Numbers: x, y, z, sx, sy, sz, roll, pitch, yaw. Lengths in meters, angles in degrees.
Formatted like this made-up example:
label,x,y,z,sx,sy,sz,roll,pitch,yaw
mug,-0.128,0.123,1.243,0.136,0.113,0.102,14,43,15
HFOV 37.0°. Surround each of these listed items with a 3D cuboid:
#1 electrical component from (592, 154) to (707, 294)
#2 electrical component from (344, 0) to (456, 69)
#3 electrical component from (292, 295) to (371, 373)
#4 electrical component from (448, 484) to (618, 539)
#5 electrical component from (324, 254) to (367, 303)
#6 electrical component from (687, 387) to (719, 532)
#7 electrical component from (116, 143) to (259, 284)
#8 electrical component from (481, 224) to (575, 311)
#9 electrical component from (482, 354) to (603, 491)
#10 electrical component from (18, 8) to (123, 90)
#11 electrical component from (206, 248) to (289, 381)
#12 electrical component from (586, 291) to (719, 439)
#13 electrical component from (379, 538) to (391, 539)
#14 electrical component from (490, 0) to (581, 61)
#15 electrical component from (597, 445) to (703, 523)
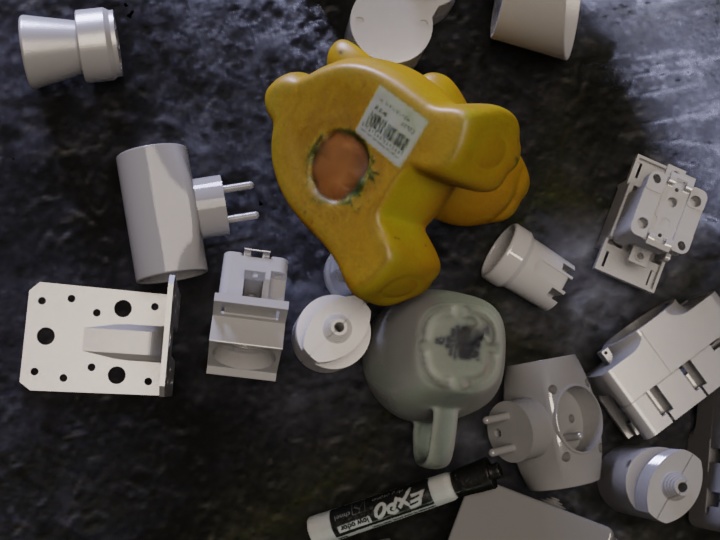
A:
label,x,y,z,sx,sy,sz,roll,pitch,yaw
electrical component,0.183,-0.031,0.674,0.042,0.064,0.081,22,82,-2
electrical component,0.041,-0.189,0.673,0.052,0.073,0.138,31,80,-2
electrical component,-0.016,0.037,0.631,0.043,0.081,0.043,1,82,-7
electrical component,0.095,0.179,0.624,0.100,0.048,0.099,17,78,27
electrical component,0.000,0.000,0.655,0.040,0.046,0.040,1,83,-8
electrical component,0.287,0.124,0.665,0.150,0.061,0.089,8,81,-6
electrical component,-0.102,-0.036,0.649,0.079,0.043,0.077,-10,84,-8
electrical component,0.105,-0.001,0.673,0.046,0.040,0.040,31,80,-8
electrical component,0.104,0.094,0.647,0.079,0.044,0.077,-5,81,-39
electrical component,-0.175,-0.135,0.653,0.055,0.045,0.045,-8,83,-8
electrical component,-0.065,0.026,0.633,0.042,0.081,0.063,8,59,-6
electrical component,0.189,0.056,0.668,0.089,0.050,0.055,-35,86,-8
electrical component,-0.001,0.187,0.626,0.047,0.055,0.055,-8,83,-4
electrical component,0.116,-0.184,0.672,0.064,0.099,0.099,10,81,1
electrical component,0.176,0.127,0.642,0.043,0.081,0.043,1,82,-7
